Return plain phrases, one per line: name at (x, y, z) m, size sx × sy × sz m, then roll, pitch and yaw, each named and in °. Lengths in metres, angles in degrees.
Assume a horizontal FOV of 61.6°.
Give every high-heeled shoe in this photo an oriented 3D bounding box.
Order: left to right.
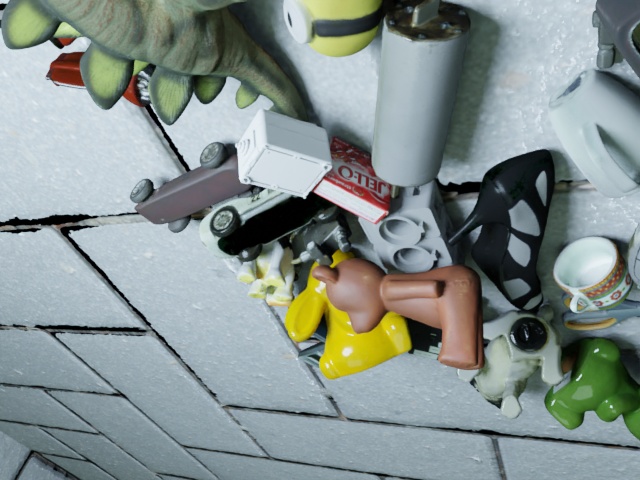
high-heeled shoe at (0.251, -0.005, 0.643) m, size 0.145 × 0.086 × 0.248 m, roll -44°, pitch 133°, yaw 16°

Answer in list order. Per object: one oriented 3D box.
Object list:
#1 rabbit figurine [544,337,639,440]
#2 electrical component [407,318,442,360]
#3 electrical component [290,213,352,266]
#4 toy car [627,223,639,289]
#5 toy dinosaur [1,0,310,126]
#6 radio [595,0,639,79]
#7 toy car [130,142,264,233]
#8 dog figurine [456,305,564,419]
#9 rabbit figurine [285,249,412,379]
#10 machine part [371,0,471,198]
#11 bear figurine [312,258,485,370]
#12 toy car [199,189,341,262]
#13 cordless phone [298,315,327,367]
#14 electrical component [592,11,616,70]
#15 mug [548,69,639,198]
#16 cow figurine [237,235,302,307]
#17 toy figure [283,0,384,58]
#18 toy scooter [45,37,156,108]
rabbit figurine at (0.436, 0.214, 0.769) m, size 0.170 × 0.121 × 0.159 m, roll 34°, pitch 119°, yaw 4°
electrical component at (0.172, 0.128, 0.815) m, size 0.115 × 0.058 × 0.134 m, roll 14°, pitch 141°, yaw 9°
electrical component at (-0.001, -0.003, 0.705) m, size 0.045 × 0.102 × 0.078 m, roll 32°, pitch 116°, yaw -26°
toy car at (0.385, 0.016, 0.570) m, size 0.103 × 0.109 × 0.161 m, roll 12°, pitch 134°, yaw 36°
toy dinosaur at (-0.142, -0.206, 0.478) m, size 0.471 × 0.105 × 0.198 m, roll 26°, pitch 129°, yaw -37°
radio at (0.330, -0.178, 0.362) m, size 0.230 × 0.073 × 0.131 m, roll -30°, pitch 121°, yaw 34°
toy car at (-0.168, -0.069, 0.724) m, size 0.202 × 0.053 × 0.089 m, roll -18°, pitch 139°, yaw 32°
dog figurine at (0.295, 0.176, 0.817) m, size 0.172 × 0.121 × 0.190 m, roll -43°, pitch 159°, yaw 9°
rabbit figurine at (0.028, 0.100, 0.772) m, size 0.162 × 0.122 × 0.173 m, roll -18°, pitch 93°, yaw -6°
machine part at (0.093, -0.136, 0.523) m, size 0.079 × 0.079 × 0.243 m, roll 10°, pitch 139°, yaw 10°
bear figurine at (0.092, 0.084, 0.641) m, size 0.196 × 0.132 × 0.120 m, roll -3°, pitch 164°, yaw 18°
toy car at (-0.057, -0.035, 0.680) m, size 0.202 × 0.056 × 0.073 m, roll -26°, pitch 137°, yaw 11°
cordless phone at (-0.008, 0.161, 0.907) m, size 0.146 × 0.089 × 0.184 m, roll 32°, pitch 143°, yaw -16°
electrical component at (0.259, -0.186, 0.442) m, size 0.063 × 0.021 × 0.093 m, roll 1°, pitch 138°, yaw 22°
mug at (0.258, -0.095, 0.490) m, size 0.107 × 0.109 × 0.081 m, roll 43°, pitch 140°, yaw -8°
cow figurine at (-0.068, 0.041, 0.794) m, size 0.068 × 0.098 × 0.167 m, roll 6°, pitch 158°, yaw 8°
toy figure at (0.023, -0.233, 0.435) m, size 0.089 × 0.082 × 0.180 m, roll 23°, pitch 138°, yaw 0°
toy scooter at (-0.251, -0.215, 0.567) m, size 0.135 × 0.075 × 0.183 m, roll -3°, pitch 140°, yaw 16°
